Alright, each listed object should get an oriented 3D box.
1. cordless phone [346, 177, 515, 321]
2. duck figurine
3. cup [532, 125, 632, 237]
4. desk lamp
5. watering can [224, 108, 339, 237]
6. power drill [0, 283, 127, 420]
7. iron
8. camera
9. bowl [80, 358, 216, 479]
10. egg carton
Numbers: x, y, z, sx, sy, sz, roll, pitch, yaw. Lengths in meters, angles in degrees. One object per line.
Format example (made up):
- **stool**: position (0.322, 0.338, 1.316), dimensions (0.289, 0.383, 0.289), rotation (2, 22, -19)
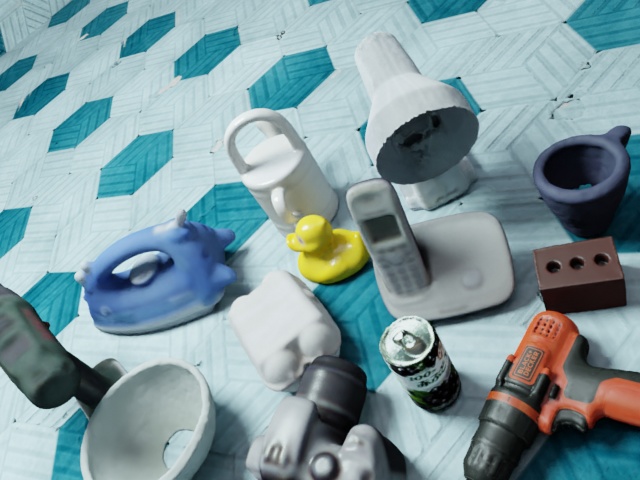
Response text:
- **cordless phone**: position (0.114, 0.000, 0.595), dimensions (0.147, 0.186, 0.094), rotation (-17, 46, 17)
- **duck figurine**: position (0.007, 0.003, 0.728), dimensions (0.104, 0.086, 0.077), rotation (-13, 47, 20)
- **cup**: position (0.289, -0.058, 0.610), dimensions (0.118, 0.095, 0.091), rotation (-42, 44, -9)
- **desk lamp**: position (0.112, -0.132, 0.691), dimensions (0.118, 0.214, 0.203), rotation (-26, 44, 9)
- **watering can**: position (-0.060, -0.101, 0.778), dimensions (0.101, 0.195, 0.172), rotation (-37, 44, -3)
- **power drill**: position (-0.334, 0.146, 0.712), dimensions (0.228, 0.209, 0.076), rotation (27, 69, 42)
- **iron**: position (-0.249, 0.046, 0.798), dimensions (0.258, 0.142, 0.118), rotation (-23, 45, 11)
- **camera**: position (0.010, 0.183, 0.557), dimensions (0.142, 0.101, 0.137), rotation (1, 54, 31)
- **bowl**: position (-0.181, 0.224, 0.652), dimensions (0.167, 0.075, 0.167), rotation (-16, 46, 18)
- **egg carton**: position (-0.042, 0.105, 0.679), dimensions (0.107, 0.070, 0.150), rotation (-39, 44, -5)
